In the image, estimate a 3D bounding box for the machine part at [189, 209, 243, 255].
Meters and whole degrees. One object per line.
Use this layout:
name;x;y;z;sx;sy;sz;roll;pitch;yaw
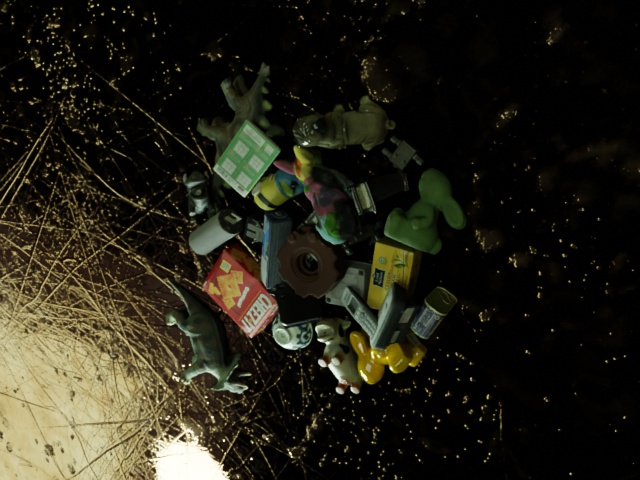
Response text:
machine part;-0.288;-0.021;1.474;0.243;0.079;0.079;-28;90;43

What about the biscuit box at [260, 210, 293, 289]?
biscuit box;-0.113;0.024;1.387;0.059;0.063;0.202;-131;41;-52

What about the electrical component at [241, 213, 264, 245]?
electrical component;-0.174;-0.033;1.437;0.119;0.048;0.074;26;116;19

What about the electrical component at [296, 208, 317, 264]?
electrical component;-0.003;-0.004;1.338;0.115;0.058;0.134;48;123;12

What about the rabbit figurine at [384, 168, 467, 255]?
rabbit figurine;0.234;-0.064;1.149;0.159;0.121;0.170;27;102;17

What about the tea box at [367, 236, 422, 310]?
tea box;0.174;0.085;1.255;0.098;0.068;0.169;15;113;26

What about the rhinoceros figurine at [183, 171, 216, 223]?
rhinoceros figurine;-0.323;-0.118;1.445;0.190;0.073;0.112;113;147;-68

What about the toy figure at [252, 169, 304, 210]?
toy figure;-0.092;-0.132;1.338;0.180;0.082;0.089;-18;95;31

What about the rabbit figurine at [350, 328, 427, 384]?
rabbit figurine;0.143;0.275;1.303;0.162;0.122;0.173;45;123;17

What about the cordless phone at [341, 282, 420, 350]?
cordless phone;0.124;0.142;1.222;0.184;0.089;0.146;45;127;39

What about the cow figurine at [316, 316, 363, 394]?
cow figurine;0.054;0.280;1.370;0.085;0.127;0.194;-20;109;34

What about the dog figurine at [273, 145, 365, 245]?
dog figurine;-0.004;-0.115;1.212;0.219;0.191;0.108;36;136;-25

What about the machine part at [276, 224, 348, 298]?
machine part;-0.022;0.055;1.297;0.180;0.056;0.179;8;109;26

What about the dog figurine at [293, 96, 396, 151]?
dog figurine;0.053;-0.239;1.151;0.172;0.190;0.121;-10;100;31

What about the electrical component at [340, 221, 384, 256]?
electrical component;0.099;-0.003;1.258;0.045;0.102;0.078;64;157;6

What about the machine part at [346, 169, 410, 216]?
machine part;0.133;-0.110;1.189;0.084;0.139;0.039;65;167;-4

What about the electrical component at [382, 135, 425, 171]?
electrical component;0.185;-0.186;1.190;0.094;0.021;0.063;42;122;13

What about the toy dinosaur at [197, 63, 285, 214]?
toy dinosaur;-0.210;-0.245;1.359;0.198;0.105;0.471;44;133;7

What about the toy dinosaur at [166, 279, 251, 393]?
toy dinosaur;-0.339;0.292;1.602;0.192;0.131;0.404;-18;91;22

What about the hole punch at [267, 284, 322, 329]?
hole punch;-0.055;0.167;1.392;0.142;0.092;0.116;-12;68;-1
